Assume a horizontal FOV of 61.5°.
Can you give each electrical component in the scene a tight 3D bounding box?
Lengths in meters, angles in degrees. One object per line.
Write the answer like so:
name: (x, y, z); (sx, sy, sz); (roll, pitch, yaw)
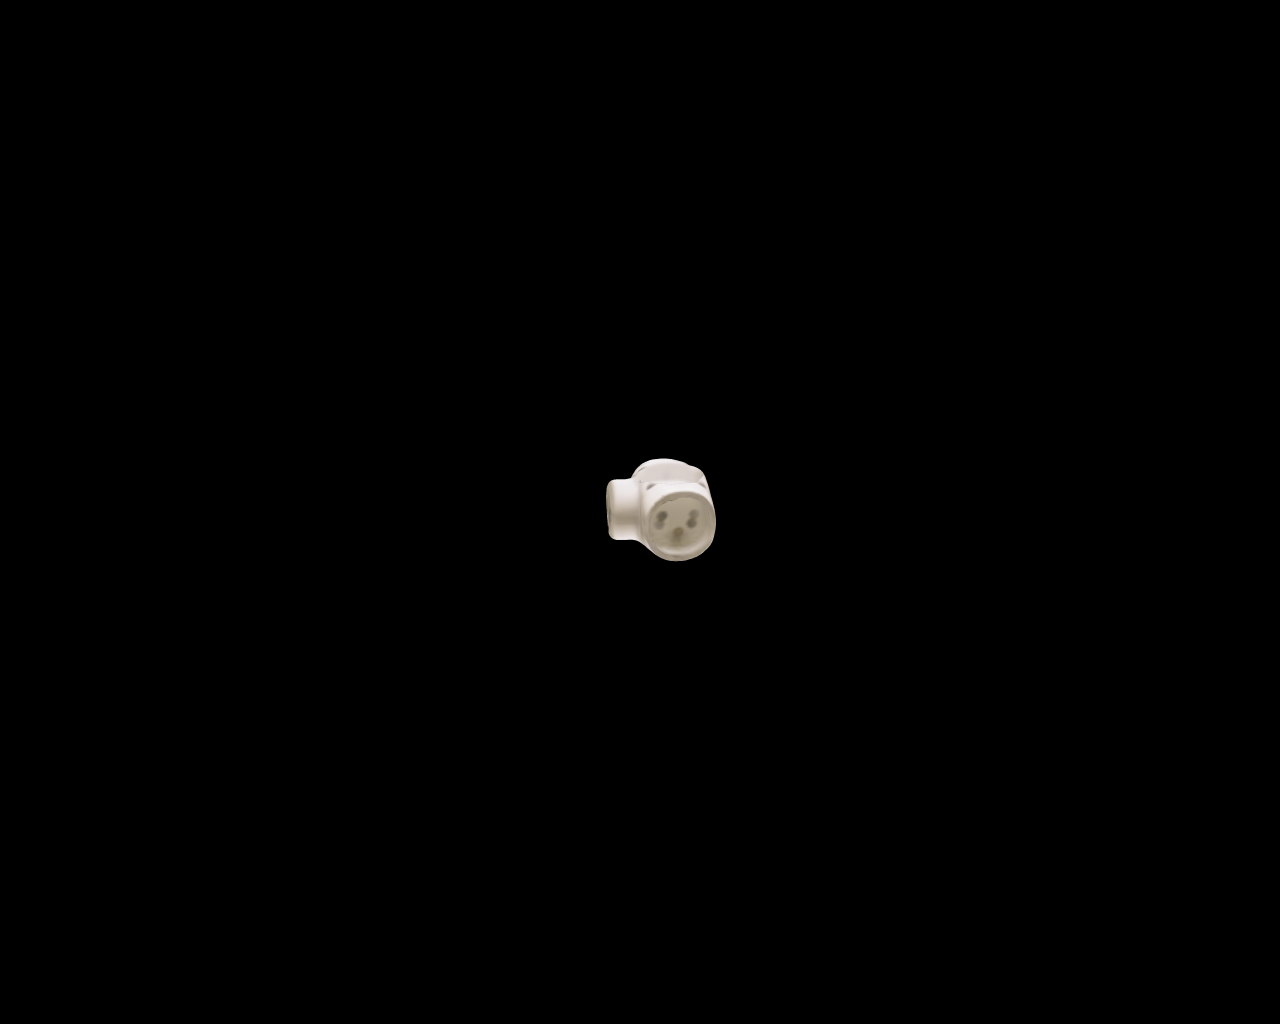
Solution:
electrical component: (0.001, -0.003, 0.650); (0.079, 0.044, 0.077); (-2, 18, -7)
